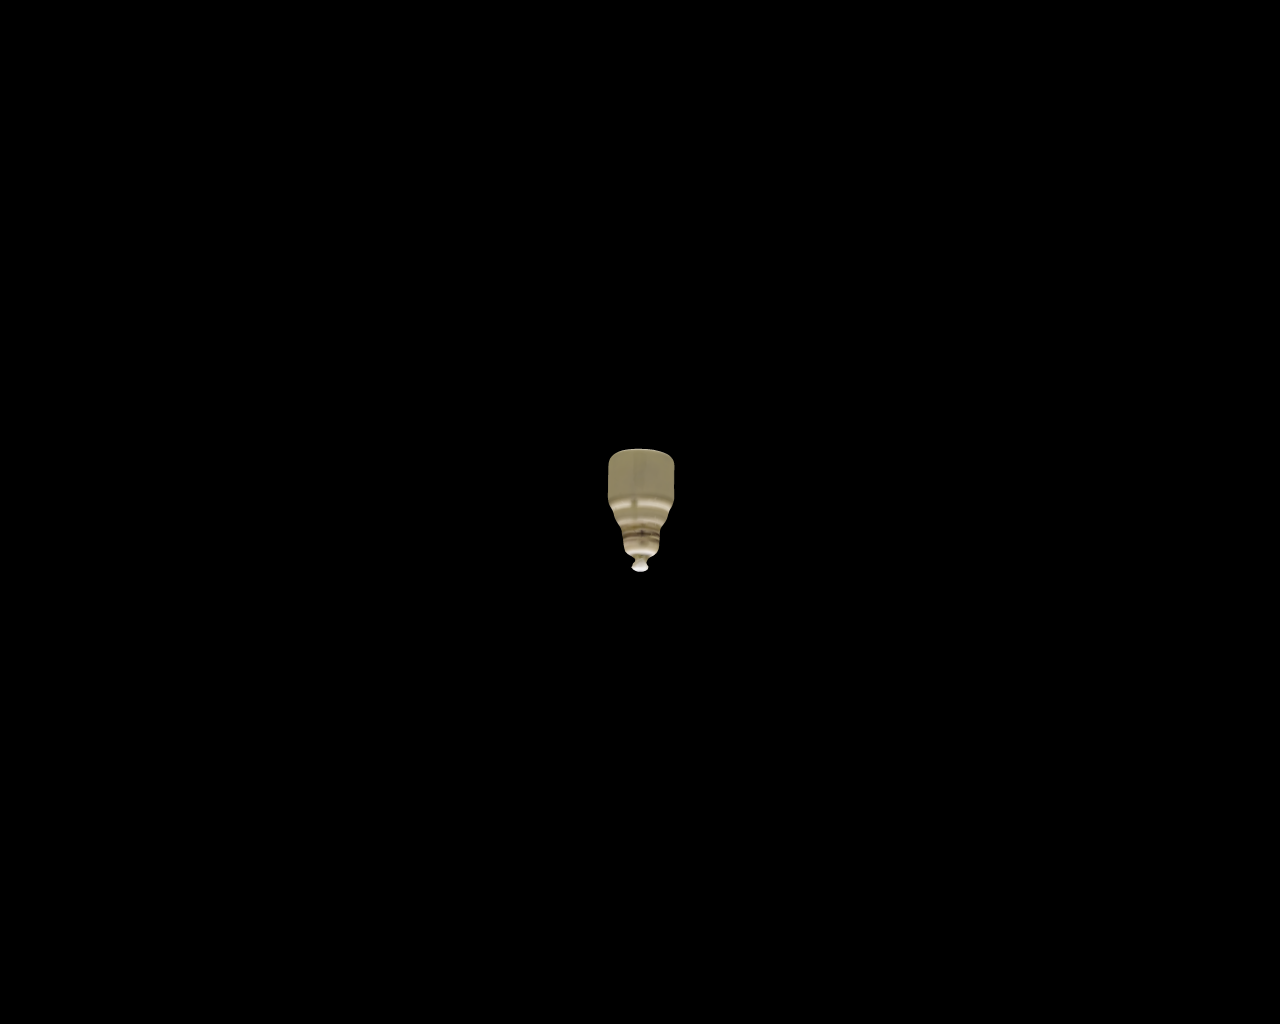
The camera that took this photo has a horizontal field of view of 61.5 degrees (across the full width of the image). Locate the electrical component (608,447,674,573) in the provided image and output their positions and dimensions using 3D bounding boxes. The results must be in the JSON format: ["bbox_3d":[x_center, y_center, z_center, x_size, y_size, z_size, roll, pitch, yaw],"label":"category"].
[{"bbox_3d":[0.001,-0.003,0.650,0.040,0.078,0.040,0,-14,0],"label":"electrical component"}]
